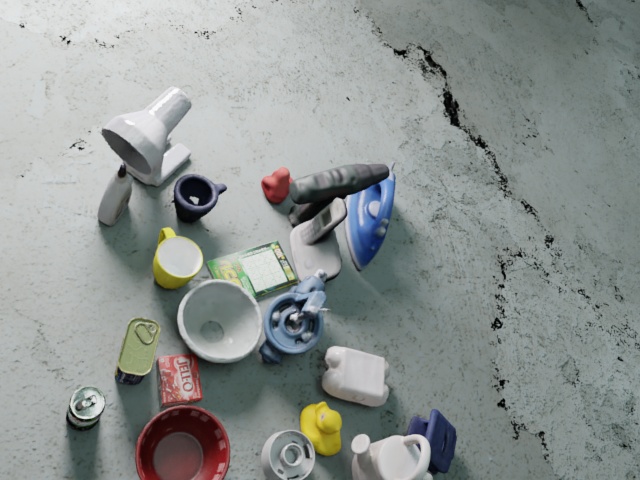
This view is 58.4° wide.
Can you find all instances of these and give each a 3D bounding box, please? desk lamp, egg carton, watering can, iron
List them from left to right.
[{"bbox_3d":[-0.341,-0.205,1.162,0.118,0.213,0.203,38,53,-3],"label":"desk lamp"},{"bbox_3d":[0.075,0.285,1.193,0.151,0.069,0.107,17,57,-18],"label":"egg carton"},{"bbox_3d":[0.137,-0.064,1.375,0.119,0.141,0.258,18,56,-17],"label":"iron"},{"bbox_3d":[0.137,0.420,1.072,0.173,0.193,0.101,9,59,-23],"label":"watering can"}]

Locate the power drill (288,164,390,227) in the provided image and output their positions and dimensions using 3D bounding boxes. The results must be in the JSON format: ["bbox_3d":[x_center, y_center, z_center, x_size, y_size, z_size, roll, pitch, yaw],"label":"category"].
[{"bbox_3d":[0.022,-0.100,1.294,0.230,0.208,0.075,-12,69,-32],"label":"power drill"}]

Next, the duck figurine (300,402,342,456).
[{"bbox_3d":[0.014,0.362,1.108,0.078,0.086,0.104,-19,73,-34],"label":"duck figurine"}]

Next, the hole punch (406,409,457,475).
[{"bbox_3d":[0.241,0.419,1.190,0.101,0.091,0.109,30,54,-9],"label":"hole punch"}]

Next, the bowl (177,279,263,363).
[{"bbox_3d":[-0.200,0.166,1.114,0.168,0.074,0.167,13,58,-21],"label":"bowl"}]

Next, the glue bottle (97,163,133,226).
[{"bbox_3d":[-0.388,-0.097,1.103,0.037,0.173,0.078,31,54,-8],"label":"glue bottle"}]

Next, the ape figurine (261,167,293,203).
[{"bbox_3d":[-0.094,-0.135,1.327,0.078,0.092,0.076,16,57,-19],"label":"ape figurine"}]

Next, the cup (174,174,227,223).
[{"bbox_3d":[-0.259,-0.082,1.210,0.118,0.094,0.091,-21,74,-34],"label":"cup"}]

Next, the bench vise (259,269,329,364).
[{"bbox_3d":[-0.039,0.125,1.129,0.122,0.219,0.207,20,56,-16],"label":"bench vise"}]

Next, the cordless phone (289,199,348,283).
[{"bbox_3d":[0.011,0.004,1.245,0.094,0.184,0.147,-3,65,-28],"label":"cordless phone"}]
